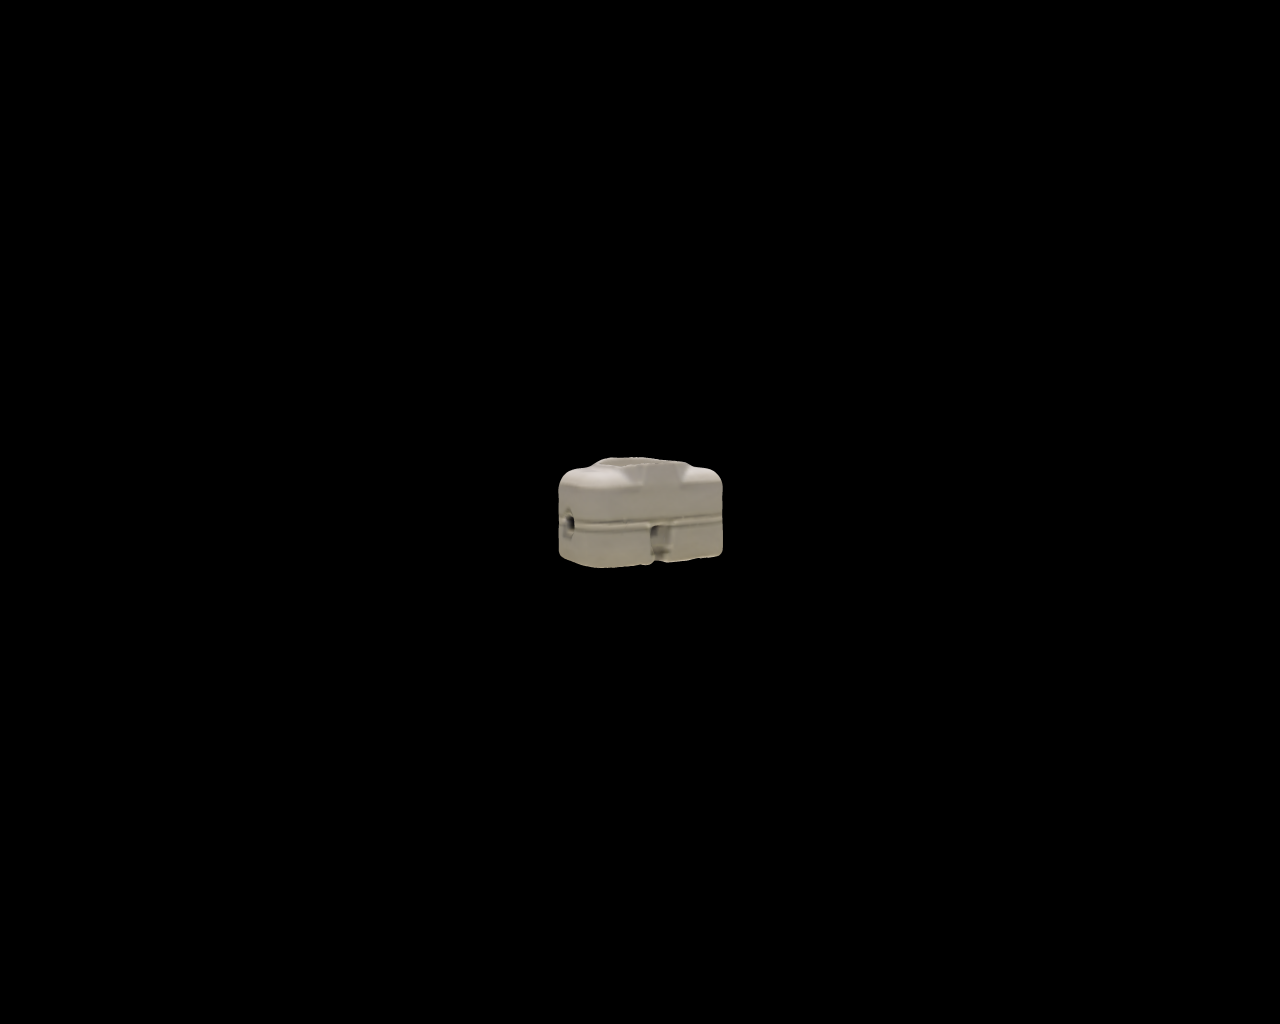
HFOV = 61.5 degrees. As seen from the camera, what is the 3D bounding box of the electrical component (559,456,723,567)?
[{"bbox_3d":[0.001,-0.003,0.650,0.095,0.059,0.054,-3,8,-26],"label":"electrical component"}]
